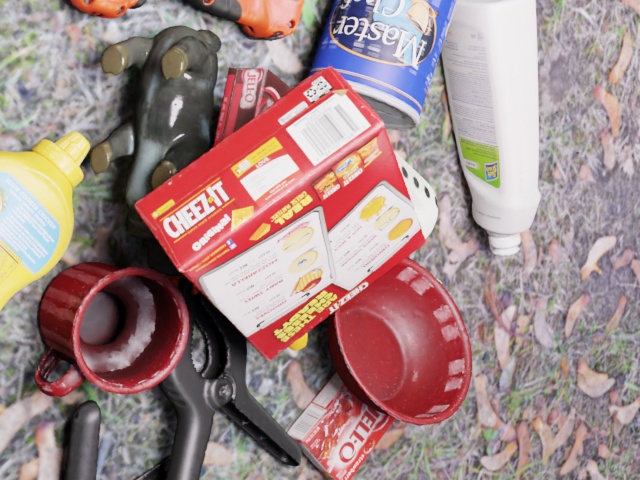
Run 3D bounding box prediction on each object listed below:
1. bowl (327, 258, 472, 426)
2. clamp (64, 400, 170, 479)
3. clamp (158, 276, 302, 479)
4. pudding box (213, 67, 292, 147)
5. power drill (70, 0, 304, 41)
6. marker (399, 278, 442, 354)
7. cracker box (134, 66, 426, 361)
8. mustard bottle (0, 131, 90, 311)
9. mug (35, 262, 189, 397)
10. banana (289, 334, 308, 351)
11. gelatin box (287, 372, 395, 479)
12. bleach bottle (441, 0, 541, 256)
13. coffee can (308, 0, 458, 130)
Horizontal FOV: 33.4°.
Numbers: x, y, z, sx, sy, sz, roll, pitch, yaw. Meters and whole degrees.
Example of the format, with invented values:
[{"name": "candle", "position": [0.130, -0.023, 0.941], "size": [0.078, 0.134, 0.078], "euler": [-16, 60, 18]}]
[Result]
[{"name": "bowl", "position": [0.061, 0.094, 0.959], "size": [0.161, 0.055, 0.162], "euler": [20, 55, -32]}, {"name": "clamp", "position": [-0.186, 0.211, 0.826], "size": [0.120, 0.039, 0.171], "euler": [49, 64, -30]}, {"name": "clamp", "position": [-0.095, 0.131, 0.868], "size": [0.164, 0.036, 0.210], "euler": [-33, 112, -47]}, {"name": "pudding box", "position": [-0.040, -0.074, 0.831], "size": [0.113, 0.039, 0.090], "euler": [31, 69, -65]}, {"name": "power drill", "position": [-0.092, -0.242, 0.817], "size": [0.187, 0.057, 0.184], "euler": [13, 93, -35]}, {"name": "marker", "position": [0.084, 0.091, 1.022], "size": [0.020, 0.020, 0.121], "euler": [33, 77, -35]}, {"name": "cracker box", "position": [-0.019, -0.011, 0.781], "size": [0.164, 0.072, 0.213], "euler": [-36, 155, -2]}, {"name": "mustard bottle", "position": [-0.231, -0.005, 0.747], "size": [0.191, 0.058, 0.096], "euler": [-50, 118, -19]}, {"name": "mug", "position": [-0.165, 0.069, 0.793], "size": [0.117, 0.082, 0.093], "euler": [-50, 122, -20]}, {"name": "banana", "position": [-0.023, -0.007, 0.906], "size": [0.069, 0.037, 0.198], "euler": [14, 91, -7]}, {"name": "gelatin box", "position": [0.022, 0.170, 0.981], "size": [0.089, 0.030, 0.073], "euler": [-49, 122, -20]}, {"name": "bleach bottle", "position": [0.163, -0.107, 1.013], "size": [0.068, 0.103, 0.251], "euler": [-18, 115, -24]}, {"name": "coffee can", "position": [0.056, -0.177, 0.907], "size": [0.102, 0.103, 0.140], "euler": [23, 83, -37]}]
